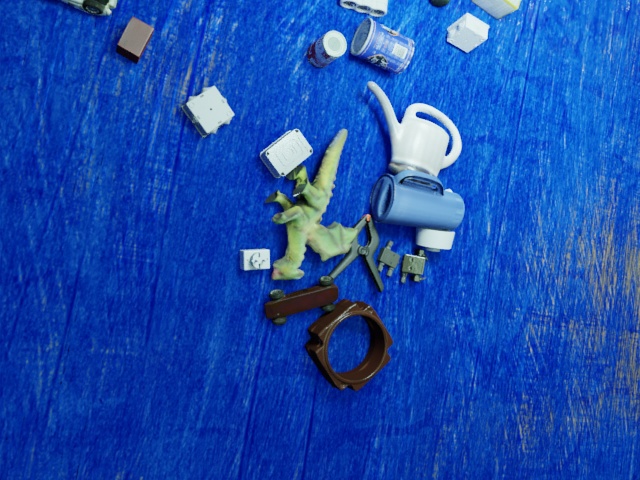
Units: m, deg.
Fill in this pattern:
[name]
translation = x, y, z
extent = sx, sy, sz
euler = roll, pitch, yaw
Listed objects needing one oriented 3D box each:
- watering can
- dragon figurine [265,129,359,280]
[watering can]
translation = 0.245, -0.279, 1.422
extent = 0.346, 0.104, 0.226
euler = 20, 82, -24
[dragon figurine]
translation = 0.004, -0.066, 1.321
extent = 0.414, 0.123, 0.239
euler = -48, 117, -14
